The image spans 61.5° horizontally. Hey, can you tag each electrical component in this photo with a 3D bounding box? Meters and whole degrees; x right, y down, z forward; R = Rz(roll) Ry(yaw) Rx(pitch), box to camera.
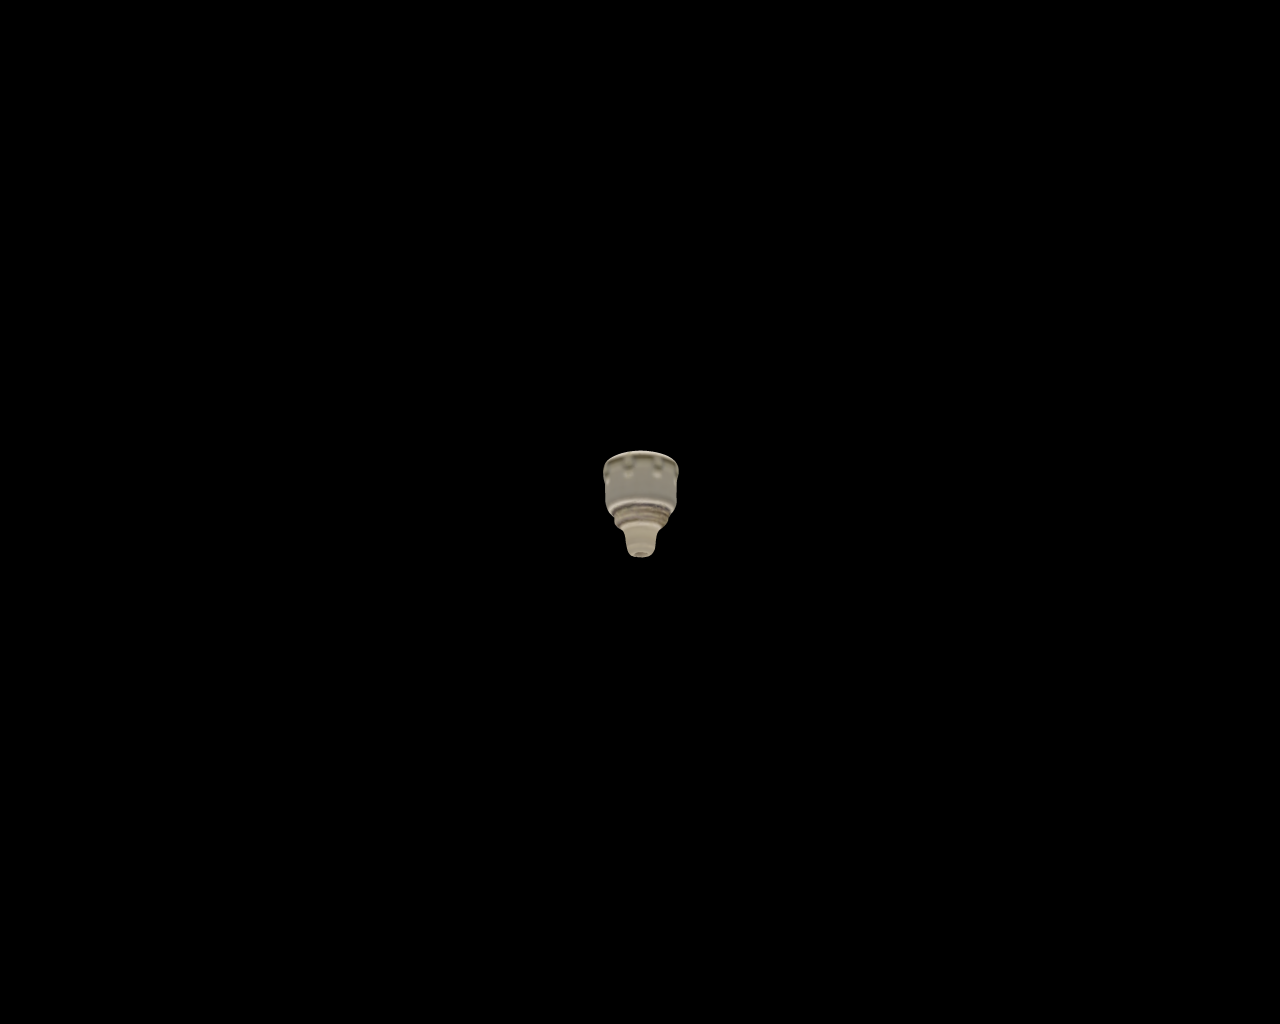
[{"bbox_3d":[0.001,-0.003,0.650,0.048,0.062,0.048,0,-18,0],"label":"electrical component"}]
